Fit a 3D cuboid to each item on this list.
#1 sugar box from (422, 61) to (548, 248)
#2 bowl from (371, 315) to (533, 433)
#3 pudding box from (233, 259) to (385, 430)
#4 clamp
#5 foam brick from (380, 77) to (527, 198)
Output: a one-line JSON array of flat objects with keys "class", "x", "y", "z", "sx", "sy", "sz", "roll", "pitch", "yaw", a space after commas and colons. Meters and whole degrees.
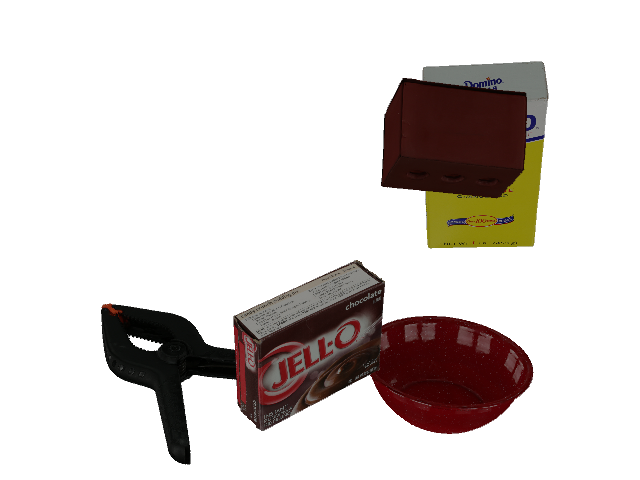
[{"class": "sugar box", "x": 0.129, "y": -0.062, "z": 0.851, "sx": 0.093, "sy": 0.048, "sz": 0.176, "roll": -2, "pitch": -36, "yaw": 7}, {"class": "bowl", "x": 0.117, "y": 0.134, "z": 1.009, "sx": 0.162, "sy": 0.055, "sz": 0.162, "roll": 3, "pitch": 26, "yaw": -1}, {"class": "pudding box", "x": -0.008, "y": 0.075, "z": 0.775, "sx": 0.113, "sy": 0.090, "sz": 0.039, "roll": -26, "pitch": 46, "yaw": -29}, {"class": "clamp", "x": -0.125, "y": 0.113, "z": 0.997, "sx": 0.164, "sy": 0.036, "sz": 0.210, "roll": -22, "pitch": 42, "yaw": -37}, {"class": "foam brick", "x": 0.080, "y": -0.060, "z": 0.646, "sx": 0.078, "sy": 0.051, "sz": 0.053, "roll": 5, "pitch": -19, "yaw": -7}]
